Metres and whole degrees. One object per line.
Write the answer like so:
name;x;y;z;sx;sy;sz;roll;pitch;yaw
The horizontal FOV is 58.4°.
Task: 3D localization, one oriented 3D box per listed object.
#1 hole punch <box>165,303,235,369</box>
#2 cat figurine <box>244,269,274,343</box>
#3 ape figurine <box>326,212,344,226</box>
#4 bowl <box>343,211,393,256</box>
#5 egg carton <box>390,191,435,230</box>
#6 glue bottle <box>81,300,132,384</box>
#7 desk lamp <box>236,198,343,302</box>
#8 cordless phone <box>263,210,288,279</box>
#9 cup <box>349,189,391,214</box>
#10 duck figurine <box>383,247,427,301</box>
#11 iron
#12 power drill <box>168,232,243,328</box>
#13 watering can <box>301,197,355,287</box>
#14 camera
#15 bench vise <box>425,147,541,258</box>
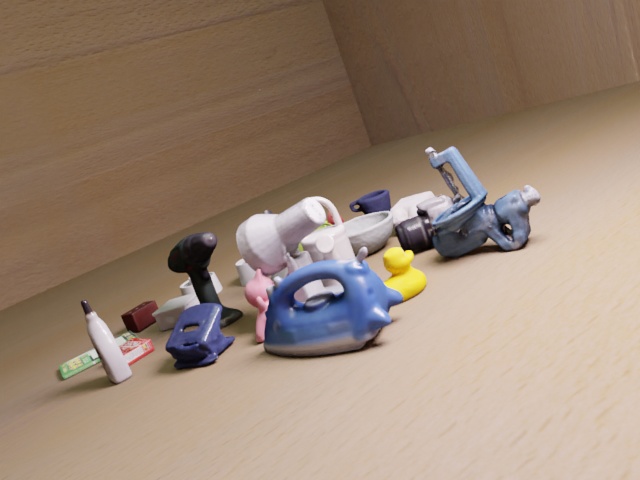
hole punch;-0.229;0.178;1.069;0.108;0.091;0.101;-14;14;29
cat figurine;-0.107;0.115;1.082;0.067;0.118;0.127;-20;12;1
ape figurine;0.045;-0.036;1.559;0.078;0.092;0.076;-27;14;-29
bowl;0.105;-0.006;1.369;0.167;0.075;0.167;-19;12;5
egg carton;0.239;-0.069;1.441;0.107;0.069;0.150;-14;14;28
glue bottle;-0.425;0.195;1.117;0.037;0.173;0.078;-29;15;-34
desk lamp;-0.038;0.033;1.100;0.202;0.214;0.118;-13;14;31
cordless phone;-0.092;0.028;1.280;0.094;0.185;0.147;-23;12;-10
cup;0.145;-0.076;1.564;0.117;0.095;0.092;-16;13;19
duck figurine;0.136;0.057;1.015;0.105;0.086;0.077;-29;15;-35
iron;-0.007;0.100;0.926;0.257;0.141;0.119;-15;14;25
power drill;-0.247;0.083;1.234;0.076;0.208;0.228;-29;15;-34
watering can;0.013;0.003;1.192;0.101;0.194;0.172;-25;13;-20
camera;0.229;-0.037;1.241;0.137;0.101;0.143;-20;12;2
bench vise;0.291;-0.085;1.068;0.207;0.220;0.121;-17;13;15
